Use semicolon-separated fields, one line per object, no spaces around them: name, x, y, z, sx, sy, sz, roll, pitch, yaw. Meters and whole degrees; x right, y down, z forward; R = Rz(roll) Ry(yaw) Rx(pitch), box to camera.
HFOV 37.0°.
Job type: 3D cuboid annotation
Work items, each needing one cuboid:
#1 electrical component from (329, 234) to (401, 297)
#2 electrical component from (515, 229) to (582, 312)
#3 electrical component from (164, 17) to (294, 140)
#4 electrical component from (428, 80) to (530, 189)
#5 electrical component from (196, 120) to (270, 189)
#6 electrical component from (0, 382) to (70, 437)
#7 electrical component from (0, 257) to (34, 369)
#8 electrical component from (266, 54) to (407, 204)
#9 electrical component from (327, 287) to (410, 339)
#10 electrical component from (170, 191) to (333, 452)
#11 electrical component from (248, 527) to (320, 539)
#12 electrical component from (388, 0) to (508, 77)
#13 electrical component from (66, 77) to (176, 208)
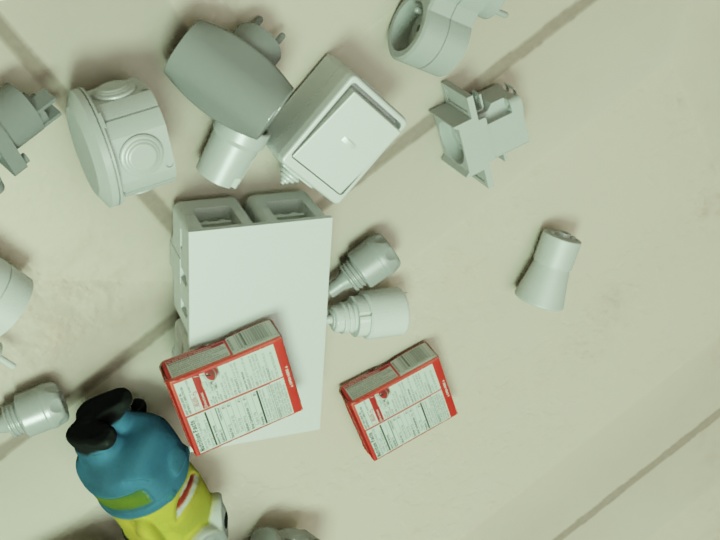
electrical component;0.000;0.000;0.856;0.061;0.035;0.035;-35;125;0
electrical component;0.164;-0.002;0.925;0.044;0.044;0.065;9;108;-28
electrical component;-0.079;-0.141;0.730;0.077;0.043;0.079;36;62;-6
electrical component;0.094;-0.110;0.834;0.064;0.042;0.081;-28;125;-13
electrical component;-0.091;-0.086;0.765;0.040;0.040;0.046;18;113;-31
electrical component;-0.251;0.109;0.802;0.061;0.035;0.035;-21;123;-9
electrical component;-0.276;0.056;0.750;0.138;0.052;0.074;-45;125;4
electrical component;-0.023;-0.095;0.776;0.062;0.061;0.096;37;98;-35
electrical component;0.004;0.037;0.874;0.078;0.040;0.040;-6;119;-21
electrical component;-0.086;0.037;0.821;0.105;0.060;0.186;-7;119;-21
electrical component;-0.067;0.266;0.944;0.051;0.080;0.080;6;114;-33
electrical component;0.082;-0.203;0.770;0.074;0.052;0.138;15;109;-30
electrical component;-0.159;-0.085;0.710;0.051;0.080;0.080;-21;123;-19
